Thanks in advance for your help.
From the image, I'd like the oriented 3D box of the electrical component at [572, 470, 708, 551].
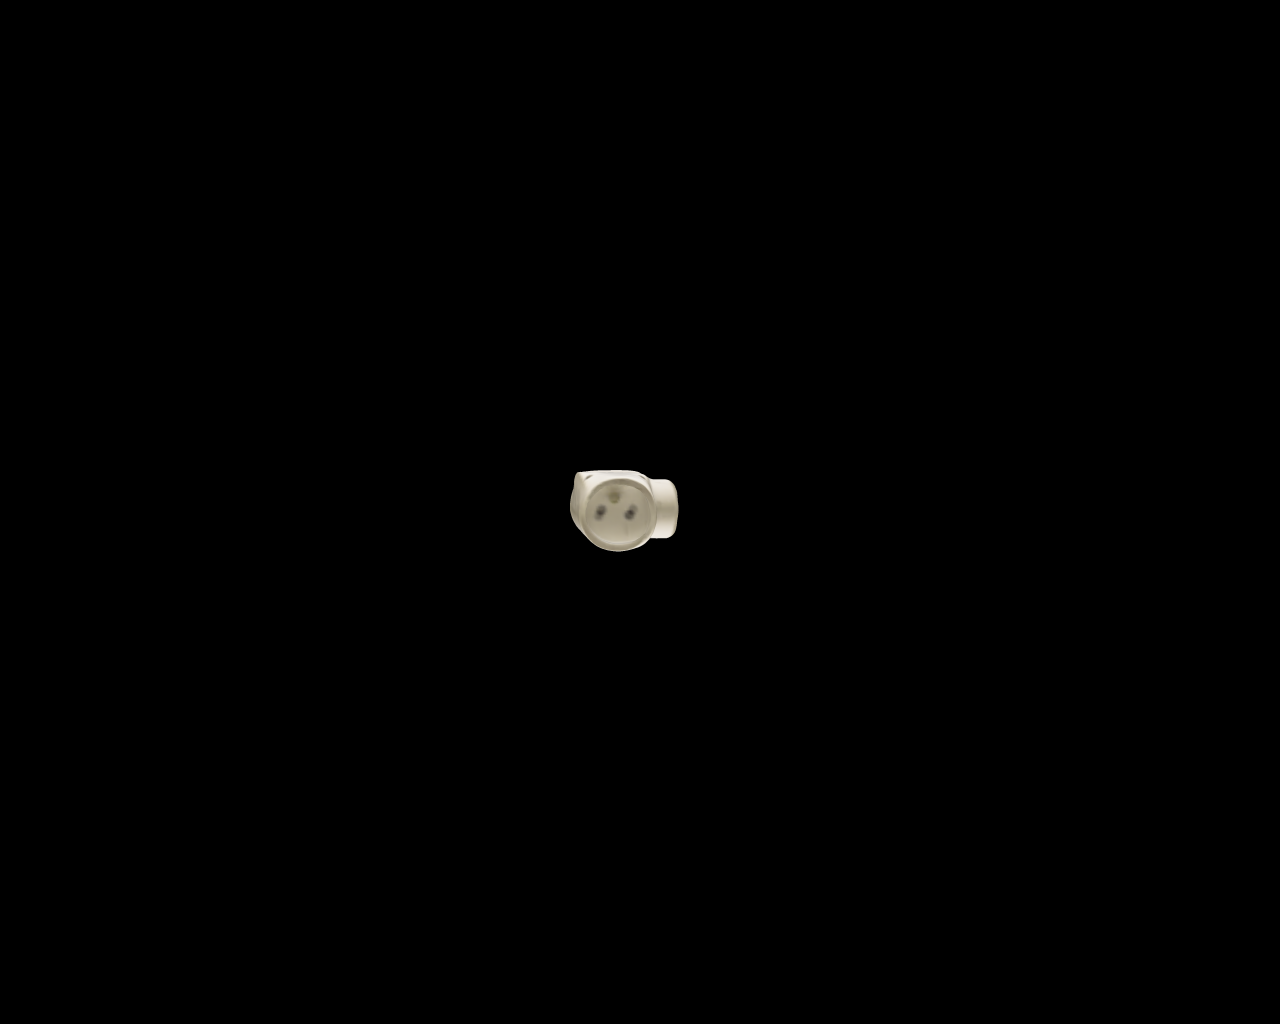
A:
[{"bbox_3d":[0.001,-0.003,0.650,0.079,0.043,0.077,-1,5,-7],"label":"electrical component"}]
